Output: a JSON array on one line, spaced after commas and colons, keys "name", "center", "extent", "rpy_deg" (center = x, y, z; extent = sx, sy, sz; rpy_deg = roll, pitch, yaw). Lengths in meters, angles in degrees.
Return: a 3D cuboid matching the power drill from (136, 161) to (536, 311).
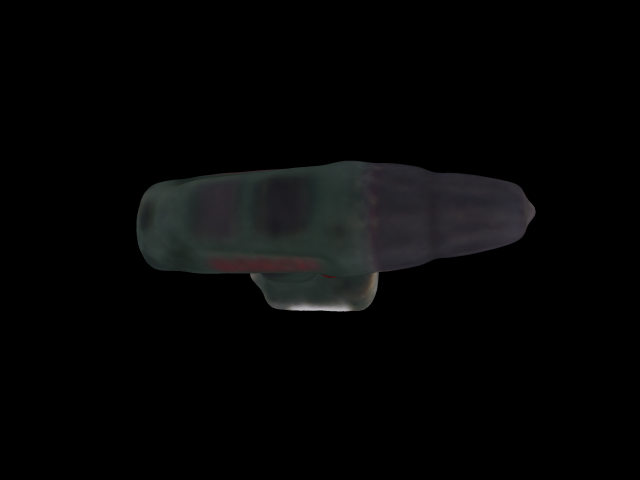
[{"name": "power drill", "center": [0.004, 0.001, 0.400], "extent": [0.229, 0.208, 0.075], "rpy_deg": [0, 77, 0]}]
